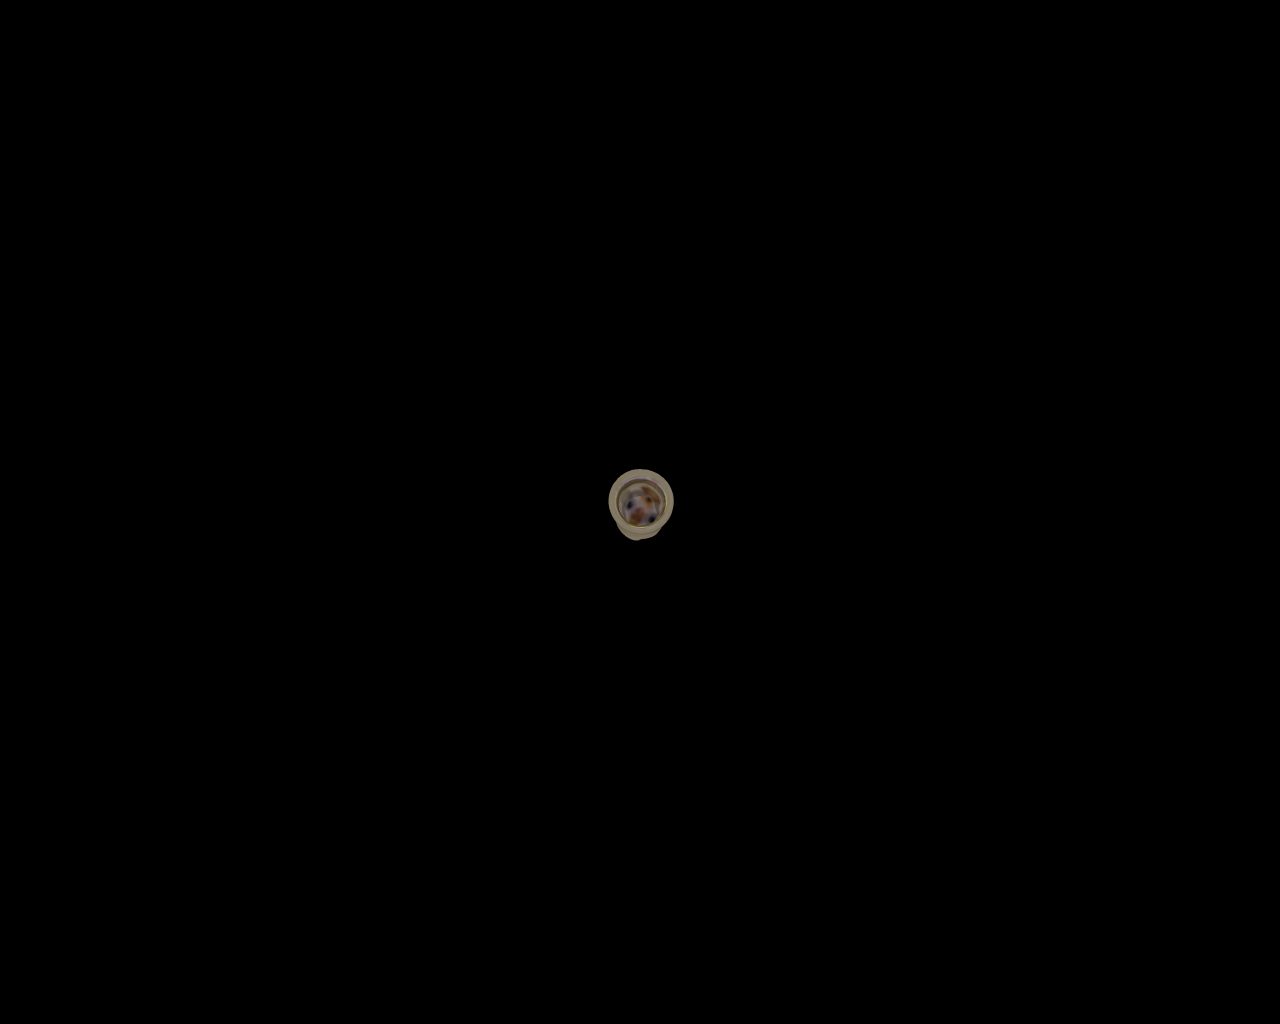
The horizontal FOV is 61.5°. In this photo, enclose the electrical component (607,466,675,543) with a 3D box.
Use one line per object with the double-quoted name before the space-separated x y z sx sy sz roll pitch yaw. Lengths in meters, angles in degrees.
"electrical component" 0.001 -0.003 0.650 0.040 0.040 0.046 0 -13 0
